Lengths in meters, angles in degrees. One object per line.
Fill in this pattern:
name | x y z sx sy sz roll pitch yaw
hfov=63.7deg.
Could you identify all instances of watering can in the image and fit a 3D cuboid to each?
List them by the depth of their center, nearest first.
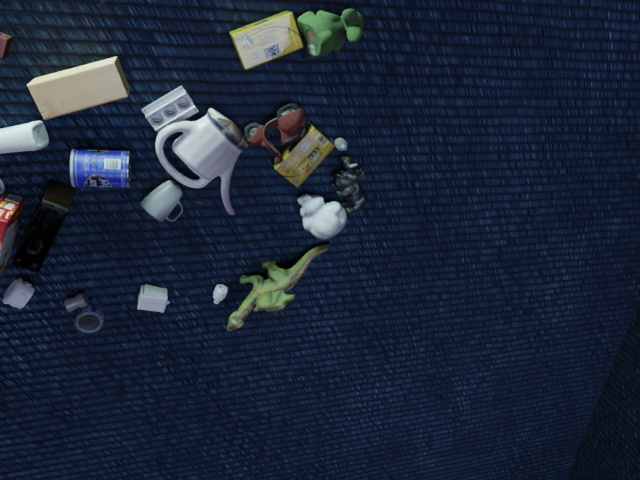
watering can | -0.294 -0.223 1.450 0.224 0.106 0.342 -42 134 5

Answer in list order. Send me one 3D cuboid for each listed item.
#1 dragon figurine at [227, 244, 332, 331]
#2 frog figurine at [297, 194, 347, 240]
dragon figurine | -0.124 0.154 1.614 0.410 0.247 0.120 -31 117 2
frog figurine | 0.005 -0.081 1.605 0.136 0.126 0.156 -21 135 16
